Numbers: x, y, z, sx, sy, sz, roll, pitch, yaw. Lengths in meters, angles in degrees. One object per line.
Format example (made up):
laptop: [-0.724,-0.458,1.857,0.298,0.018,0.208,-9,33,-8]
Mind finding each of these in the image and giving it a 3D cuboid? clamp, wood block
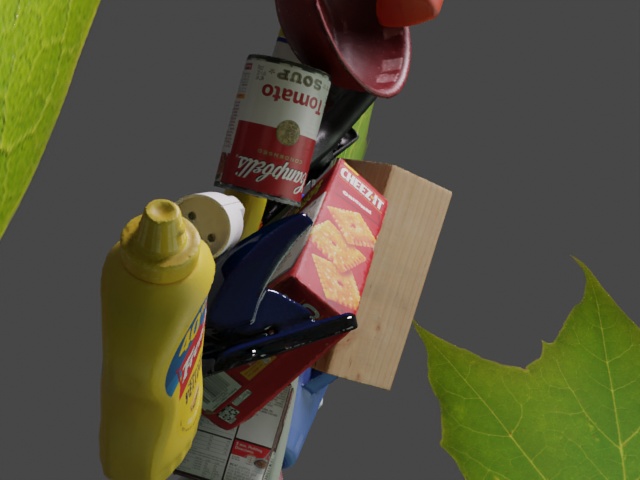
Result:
clamp: [-0.008,-0.077,0.980,0.209,0.036,0.165,-47,175,-20]
wood block: [0.043,0.032,1.052,0.091,0.090,0.206,13,-96,52]

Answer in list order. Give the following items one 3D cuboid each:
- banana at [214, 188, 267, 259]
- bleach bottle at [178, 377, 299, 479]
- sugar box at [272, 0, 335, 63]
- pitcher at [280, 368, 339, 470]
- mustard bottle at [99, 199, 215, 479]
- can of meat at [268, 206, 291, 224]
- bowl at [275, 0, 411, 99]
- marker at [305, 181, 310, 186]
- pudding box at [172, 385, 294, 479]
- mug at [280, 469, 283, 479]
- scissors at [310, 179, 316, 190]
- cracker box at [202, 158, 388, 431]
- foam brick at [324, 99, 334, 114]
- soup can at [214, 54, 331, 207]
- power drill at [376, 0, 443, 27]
banana: [-0.077,0.008,0.848,0.070,0.037,0.197,-38,-150,64]
bleach bottle: [-0.074,0.142,1.086,0.068,0.102,0.251,118,-18,-74]
sugar box: [-0.008,-0.190,0.946,0.093,0.048,0.176,-5,115,-86]
pitcher: [-0.033,0.128,1.199,0.149,0.145,0.242,105,5,-61]
mustard bottle: [-0.091,0.050,0.595,0.192,0.058,0.096,101,5,-46]
can of meat: [-0.007,0.001,1.131,0.102,0.083,0.057,15,-103,50]
bowl: [0.012,-0.183,0.846,0.161,0.055,0.162,31,52,-51]
marker: [-0.027,-0.077,1.338,0.121,0.020,0.020,-32,138,-84]
pudding box: [-0.083,0.180,1.016,0.039,0.090,0.113,86,21,-74]
mug: [-0.099,0.275,1.302,0.117,0.093,0.081,-27,142,-30]
scissors: [-0.001,-0.136,1.351,0.096,0.016,0.202,-77,173,-54]
cracker box: [-0.027,0.044,0.927,0.164,0.072,0.213,-43,-168,29]
foam brick: [-0.015,-0.115,1.094,0.053,0.051,0.078,-66,171,-66]
soup can: [-0.035,-0.082,0.804,0.068,0.068,0.102,-5,110,-86]
power drill: [0.042,-0.250,0.783,0.187,0.057,0.184,59,40,-45]
